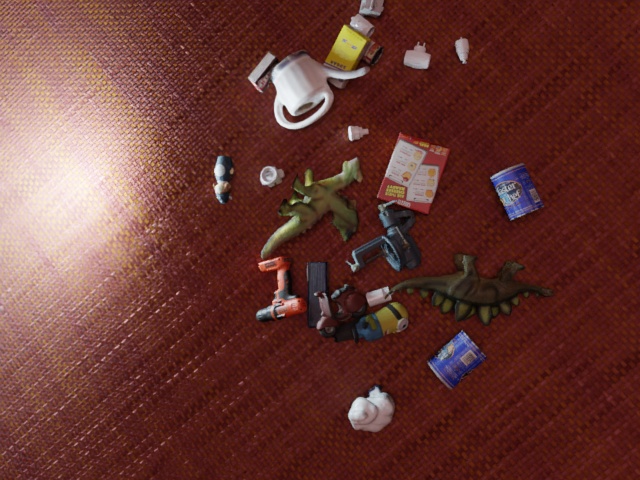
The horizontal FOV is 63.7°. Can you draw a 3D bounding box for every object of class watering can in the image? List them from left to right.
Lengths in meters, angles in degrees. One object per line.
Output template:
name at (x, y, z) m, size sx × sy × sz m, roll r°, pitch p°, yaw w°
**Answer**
watering can at (-0.022, -0.504, 1.630) m, size 0.344 × 0.104 × 0.226 m, roll -33°, pitch 82°, yaw 25°

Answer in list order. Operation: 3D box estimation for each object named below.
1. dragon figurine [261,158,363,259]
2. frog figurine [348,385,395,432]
dragon figurine at (0.005, -0.081, 1.606) m, size 0.243 × 0.122 × 0.410 m, roll 26°, pitch 91°, yaw 3°
frog figurine at (0.150, 0.501, 1.486) m, size 0.137 × 0.159 × 0.123 m, roll -26°, pitch 83°, yaw 7°
